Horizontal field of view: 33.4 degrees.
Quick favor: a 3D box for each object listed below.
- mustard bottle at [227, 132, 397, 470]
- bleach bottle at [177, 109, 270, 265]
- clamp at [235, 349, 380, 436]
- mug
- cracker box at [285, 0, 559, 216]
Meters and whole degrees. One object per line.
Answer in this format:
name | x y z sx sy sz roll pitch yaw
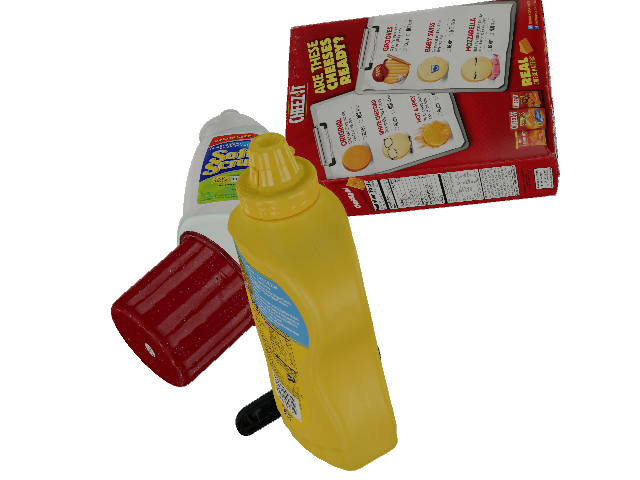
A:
mustard bottle | -0.009 0.028 0.568 0.058 0.191 0.096 -25 37 -16
bleach bottle | -0.092 -0.063 1.063 0.102 0.068 0.251 -3 33 -7
clamp | 0.015 0.130 0.968 0.120 0.039 0.171 17 44 26
mug | -0.107 0.052 0.801 0.081 0.093 0.117 -43 30 -24
cracker box | 0.083 -0.108 0.882 0.214 0.164 0.072 -6 -30 13
